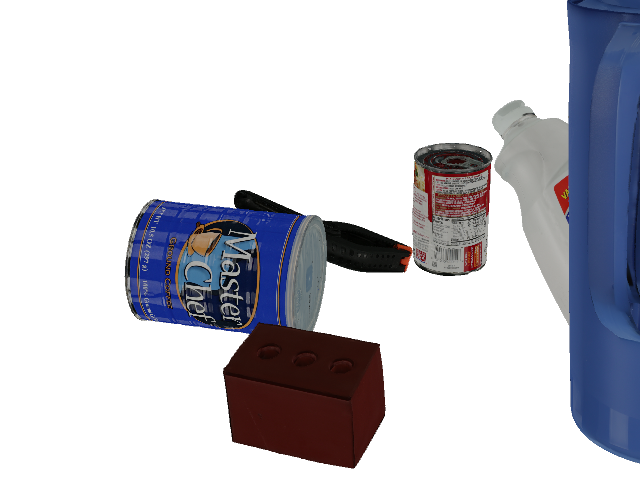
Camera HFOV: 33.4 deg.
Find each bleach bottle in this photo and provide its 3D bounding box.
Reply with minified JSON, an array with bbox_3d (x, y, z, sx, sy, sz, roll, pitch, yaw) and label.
[{"bbox_3d":[0.192,0.003,0.765,0.102,0.251,0.068,-21,-27,-18],"label":"bleach bottle"}]

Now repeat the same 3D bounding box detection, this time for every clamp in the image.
[{"bbox_3d":[0.000,0.002,1.181,0.210,0.036,0.164,16,20,-5],"label":"clamp"}]

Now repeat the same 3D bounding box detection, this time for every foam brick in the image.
[{"bbox_3d":[-0.008,0.087,0.604,0.078,0.051,0.053,8,31,19],"label":"foam brick"}]

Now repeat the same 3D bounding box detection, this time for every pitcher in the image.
[{"bbox_3d":[0.184,-0.006,0.546,0.149,0.243,0.145,-4,18,-7],"label":"pitcher"}]

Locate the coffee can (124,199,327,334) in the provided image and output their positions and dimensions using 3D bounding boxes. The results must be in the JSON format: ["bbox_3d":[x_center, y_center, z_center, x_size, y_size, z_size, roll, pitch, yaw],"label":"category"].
[{"bbox_3d":[-0.075,0.024,0.873,0.140,0.103,0.102,6,1,13],"label":"coffee can"}]

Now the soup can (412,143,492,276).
[{"bbox_3d":[0.116,-0.027,0.948,0.068,0.102,0.068,-1,25,0],"label":"soup can"}]
